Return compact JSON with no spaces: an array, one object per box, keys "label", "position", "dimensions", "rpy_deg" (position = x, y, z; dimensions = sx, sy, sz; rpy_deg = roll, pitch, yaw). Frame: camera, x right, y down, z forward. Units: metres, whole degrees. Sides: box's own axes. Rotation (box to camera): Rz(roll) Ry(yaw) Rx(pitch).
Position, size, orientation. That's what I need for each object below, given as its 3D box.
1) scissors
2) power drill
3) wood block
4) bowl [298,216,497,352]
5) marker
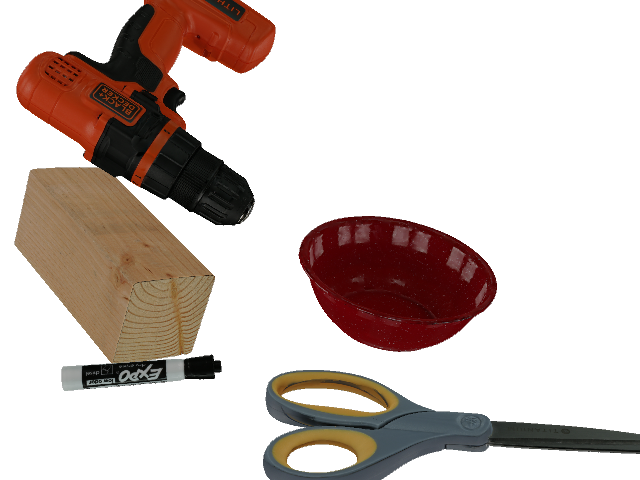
[{"label":"scissors","position":[0.060,0.102,0.515],"dimensions":[0.202,0.016,0.096],"rpy_deg":[10,31,20]},{"label":"power drill","position":[-0.103,-0.113,0.791],"dimensions":[0.184,0.187,0.057],"rpy_deg":[34,-43,-6]},{"label":"wood block","position":[-0.201,0.018,1.020],"dimensions":[0.090,0.091,0.206],"rpy_deg":[-5,34,-43]},{"label":"bowl","position":[0.059,0.042,0.867],"dimensions":[0.162,0.055,0.162],"rpy_deg":[8,29,-4]},{"label":"marker","position":[-0.137,0.101,0.820],"dimensions":[0.121,0.020,0.020],"rpy_deg":[-4,0,-5]}]
